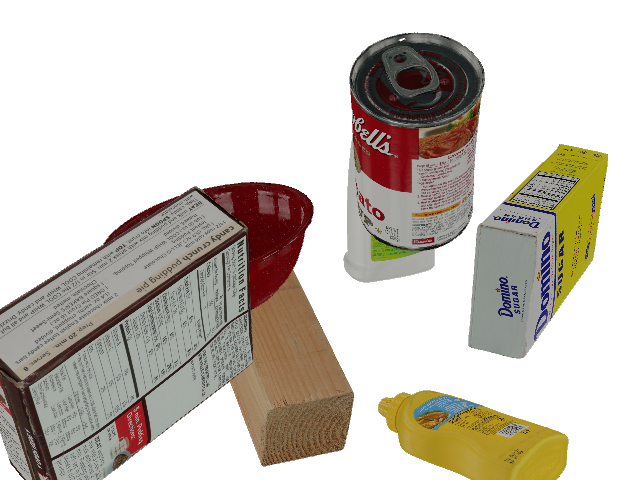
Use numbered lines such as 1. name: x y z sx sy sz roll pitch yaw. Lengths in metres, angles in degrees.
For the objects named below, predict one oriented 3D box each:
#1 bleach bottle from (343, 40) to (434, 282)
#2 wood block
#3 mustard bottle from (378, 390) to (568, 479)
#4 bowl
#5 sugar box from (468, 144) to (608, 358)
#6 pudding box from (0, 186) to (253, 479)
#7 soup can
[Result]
1. bleach bottle: 0.070 -0.085 1.136 0.102 0.251 0.068 -10 23 -13
2. wood block: -0.046 0.120 1.112 0.090 0.090 0.206 -8 42 -18
3. mustard bottle: 0.133 0.187 1.027 0.192 0.058 0.096 15 22 42
4. bowl: -0.079 0.014 0.794 0.162 0.055 0.162 -11 25 5
5. sugar box: 0.157 0.003 0.754 0.048 0.093 0.176 12 28 23
6. pudding box: -0.079 0.043 0.432 0.039 0.090 0.113 34 55 28
7. soup can: 0.051 -0.051 0.574 0.068 0.068 0.102 0 -39 5
